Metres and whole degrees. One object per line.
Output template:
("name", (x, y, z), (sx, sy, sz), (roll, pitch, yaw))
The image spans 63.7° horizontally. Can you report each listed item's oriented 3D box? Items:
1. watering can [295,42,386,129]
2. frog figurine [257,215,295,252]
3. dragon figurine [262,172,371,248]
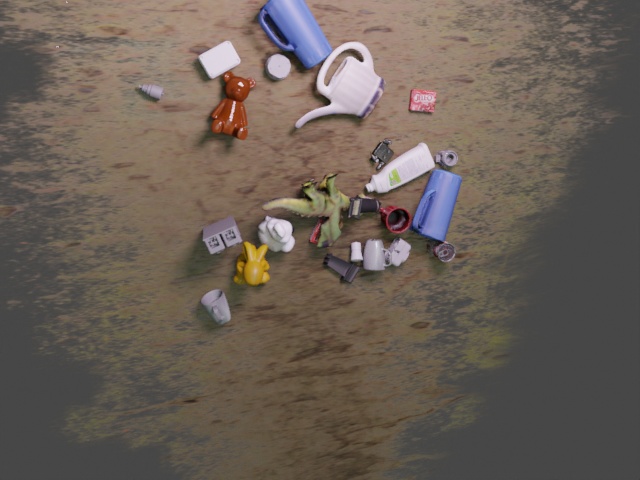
("watering can", (0.079, -0.477, 1.706), (0.223, 0.105, 0.347), (30, 93, -17))
("frog figurine", (-0.141, -0.013, 1.713), (0.123, 0.161, 0.136), (-42, 107, 1))
("dragon figurine", (0.005, -0.087, 1.721), (0.414, 0.122, 0.240), (-27, 108, -28))
